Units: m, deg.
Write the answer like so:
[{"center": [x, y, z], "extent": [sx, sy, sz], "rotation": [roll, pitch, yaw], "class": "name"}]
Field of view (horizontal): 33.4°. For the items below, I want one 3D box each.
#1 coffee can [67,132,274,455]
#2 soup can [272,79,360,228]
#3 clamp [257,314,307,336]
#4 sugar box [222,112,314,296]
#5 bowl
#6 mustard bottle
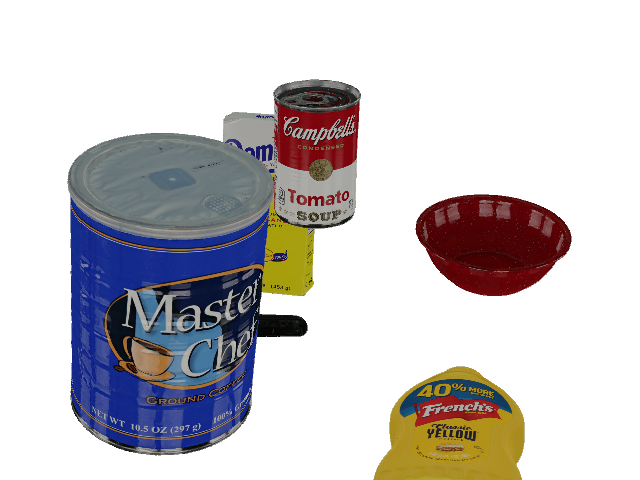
[{"center": [-0.082, 0.027, 0.569], "extent": [0.102, 0.140, 0.103], "rotation": [5, 30, -3], "class": "coffee can"}, {"center": [-0.004, -0.069, 0.848], "extent": [0.068, 0.102, 0.068], "rotation": [1, 27, -1], "class": "soup can"}, {"center": [-0.142, 0.107, 1.252], "extent": [0.210, 0.036, 0.164], "rotation": [13, 25, 23], "class": "clamp"}, {"center": [-0.052, -0.037, 1.070], "extent": [0.093, 0.176, 0.048], "rotation": [5, 16, 11], "class": "sugar box"}, {"center": [0.180, 0.011, 1.126], "extent": [0.162, 0.055, 0.162], "rotation": [0, 31, 0], "class": "bowl"}, {"center": [0.095, 0.141, 0.753], "extent": [0.096, 0.058, 0.191], "rotation": [0, 20, 11], "class": "mustard bottle"}]
